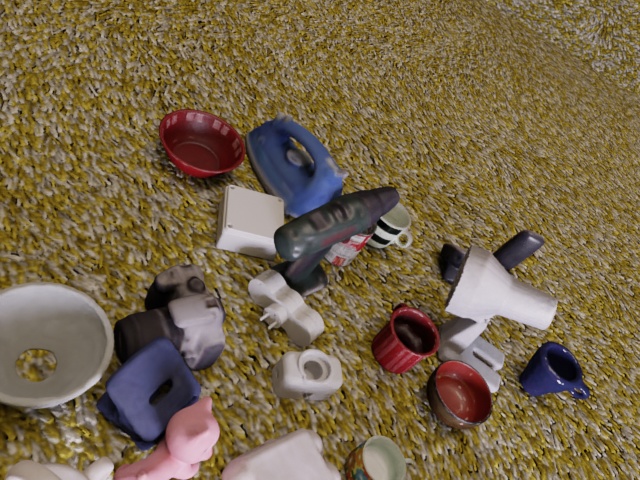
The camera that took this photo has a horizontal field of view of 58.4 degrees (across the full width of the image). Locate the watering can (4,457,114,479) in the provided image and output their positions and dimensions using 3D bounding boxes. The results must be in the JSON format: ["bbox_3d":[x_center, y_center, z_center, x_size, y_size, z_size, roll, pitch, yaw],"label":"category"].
[{"bbox_3d":[-0.269,0.275,0.546,0.101,0.194,0.173,27,44,-8],"label":"watering can"}]

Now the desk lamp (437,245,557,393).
[{"bbox_3d":[0.288,0.131,0.993,0.203,0.213,0.118,33,43,-1],"label":"desk lamp"}]

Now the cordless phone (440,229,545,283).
[{"bbox_3d":[0.340,0.022,1.140,0.148,0.185,0.094,24,44,-11],"label":"cordless phone"}]

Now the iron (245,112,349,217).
[{"bbox_3d":[-0.047,-0.160,1.097,0.119,0.141,0.258,-25,68,-42],"label":"iron"}]

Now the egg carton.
[{"bbox_3d":[-0.047,0.311,0.739,0.151,0.069,0.107,-14,61,-39],"label":"egg carton"}]

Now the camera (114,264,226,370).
[{"bbox_3d":[-0.212,0.108,0.793,0.137,0.100,0.143,-9,58,-36],"label":"camera"}]

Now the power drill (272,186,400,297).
[{"bbox_3d":[0.009,0.003,0.939,0.230,0.208,0.075,-21,65,-41],"label":"power drill"}]

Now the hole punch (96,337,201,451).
[{"bbox_3d":[-0.209,0.193,0.728,0.101,0.091,0.109,40,44,6],"label":"hole punch"}]

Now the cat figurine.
[{"bbox_3d":[-0.172,0.250,0.682,0.067,0.117,0.128,45,44,12],"label":"cat figurine"}]

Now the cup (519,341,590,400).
[{"bbox_3d":[0.425,0.257,1.053,0.117,0.095,0.092,47,45,13],"label":"cup"}]

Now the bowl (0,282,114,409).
[{"bbox_3d":[-0.345,0.139,0.705,0.168,0.074,0.167,17,46,-18],"label":"bowl"}]
